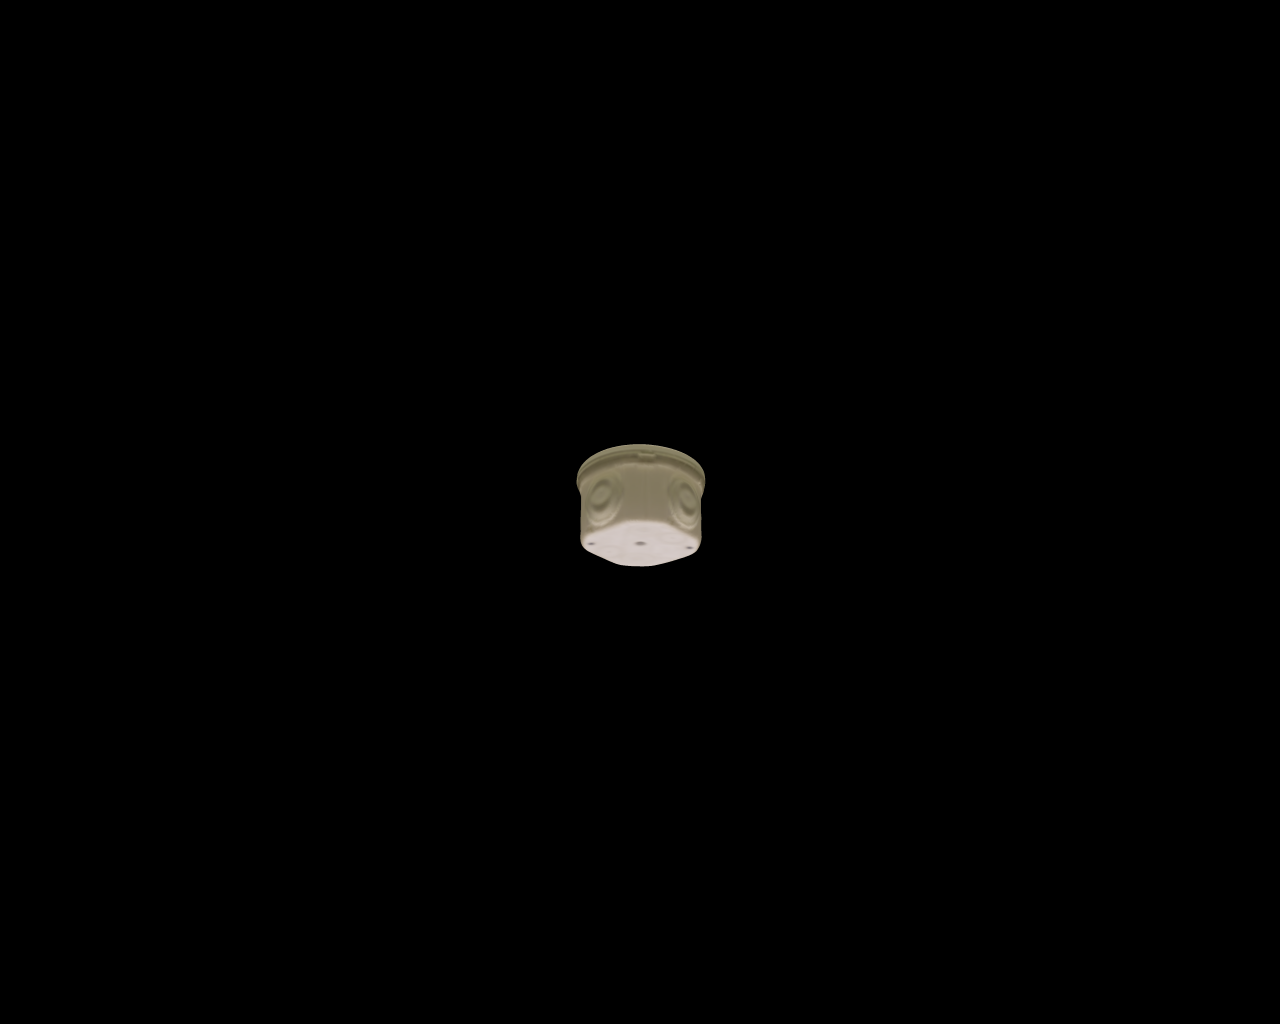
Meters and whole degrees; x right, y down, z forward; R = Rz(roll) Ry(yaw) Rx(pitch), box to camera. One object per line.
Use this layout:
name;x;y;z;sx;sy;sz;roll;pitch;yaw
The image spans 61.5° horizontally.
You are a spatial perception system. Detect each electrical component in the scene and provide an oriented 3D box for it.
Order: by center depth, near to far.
electrical component;0.001;-0.003;0.650;0.080;0.051;0.080;0;-25;0
